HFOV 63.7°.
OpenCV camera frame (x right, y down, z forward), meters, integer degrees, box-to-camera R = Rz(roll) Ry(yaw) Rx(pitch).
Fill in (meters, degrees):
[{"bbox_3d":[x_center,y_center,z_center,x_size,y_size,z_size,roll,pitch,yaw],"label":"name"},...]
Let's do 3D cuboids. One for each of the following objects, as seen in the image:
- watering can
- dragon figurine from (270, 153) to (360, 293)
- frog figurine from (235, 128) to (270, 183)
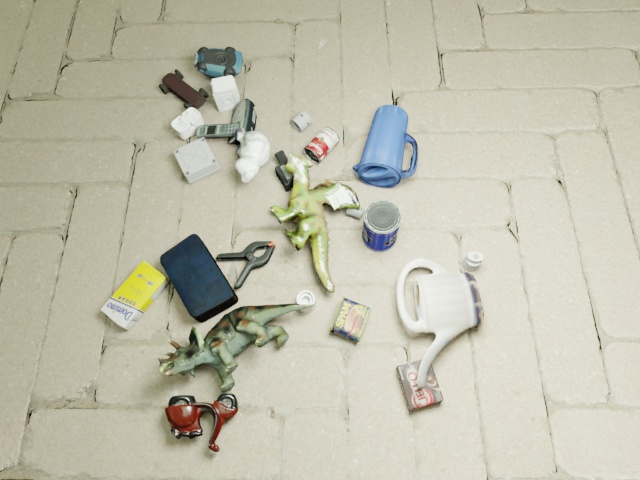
[{"bbox_3d":[0.320,0.204,1.350,0.102,0.224,0.355,86,-1,-62],"label":"watering can"},{"bbox_3d":[0.004,-0.074,1.478,0.414,0.244,0.120,54,-8,13],"label":"dragon figurine"},{"bbox_3d":[-0.201,-0.251,1.560,0.123,0.134,0.163,3,43,-26],"label":"frog figurine"}]
